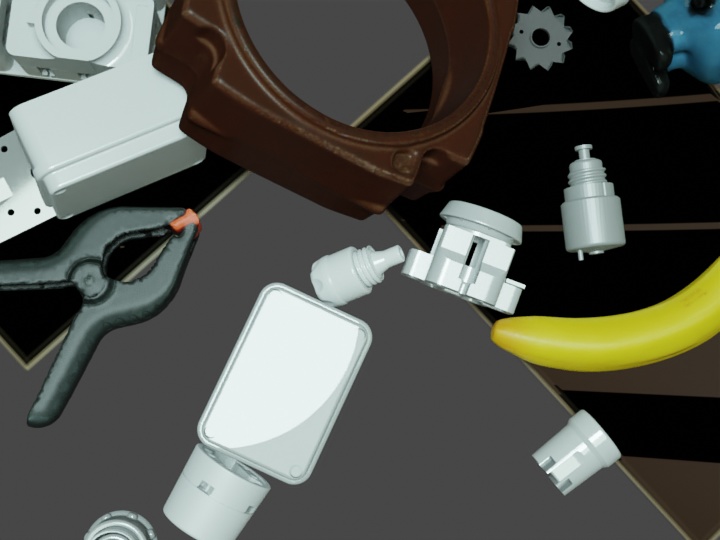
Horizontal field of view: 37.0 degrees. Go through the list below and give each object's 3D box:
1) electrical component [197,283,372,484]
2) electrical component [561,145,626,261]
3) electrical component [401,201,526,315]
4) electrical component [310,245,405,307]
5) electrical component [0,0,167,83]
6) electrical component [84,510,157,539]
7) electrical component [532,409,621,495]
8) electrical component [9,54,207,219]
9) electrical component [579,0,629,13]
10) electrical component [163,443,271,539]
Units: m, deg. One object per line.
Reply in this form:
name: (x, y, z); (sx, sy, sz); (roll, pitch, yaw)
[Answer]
electrical component: (-0.048, 0.073, 0.698); (0.078, 0.057, 0.113); (25, 83, -1)
electrical component: (0.157, -0.046, 0.732); (0.040, 0.040, 0.078); (-5, 85, -4)
electrical component: (0.074, -0.011, 0.715); (0.078, 0.058, 0.057); (21, 86, -2)
electrical component: (0.000, 0.000, 0.713); (0.061, 0.035, 0.035); (-22, 86, 16)
electrical component: (-0.226, -0.187, 0.710); (0.186, 0.060, 0.105); (6, 84, -3)
electrical component: (-0.154, 0.179, 0.678); (0.048, 0.062, 0.048); (0, 84, -4)
electrical component: (0.143, 0.122, 0.715); (0.046, 0.040, 0.040); (-38, 88, -1)
electrical component: (-0.158, -0.085, 0.689); (0.113, 0.078, 0.057); (-25, 84, -15)
electrical component: (0.175, -0.216, 0.742); (0.078, 0.058, 0.057); (45, 81, 1)
electrical component: (-0.093, 0.146, 0.690); (0.055, 0.055, 0.047); (31, 87, 0)
